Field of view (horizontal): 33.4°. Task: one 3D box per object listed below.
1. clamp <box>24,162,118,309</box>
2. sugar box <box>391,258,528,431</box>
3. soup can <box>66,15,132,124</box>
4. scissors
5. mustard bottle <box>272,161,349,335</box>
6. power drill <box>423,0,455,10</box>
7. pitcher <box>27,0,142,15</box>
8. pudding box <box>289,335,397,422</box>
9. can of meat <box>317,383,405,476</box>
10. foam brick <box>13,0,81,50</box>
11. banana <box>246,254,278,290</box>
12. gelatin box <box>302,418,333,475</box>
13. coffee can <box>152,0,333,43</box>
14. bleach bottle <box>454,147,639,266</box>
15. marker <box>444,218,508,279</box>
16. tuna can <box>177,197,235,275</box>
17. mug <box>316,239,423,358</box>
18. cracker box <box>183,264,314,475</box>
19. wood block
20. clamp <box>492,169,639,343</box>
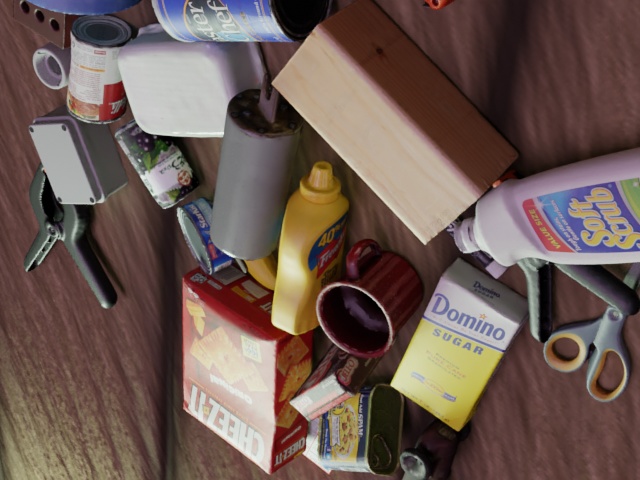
[{"bbox_3d":[-0.345,-0.018,1.400,0.165,0.036,0.210,13,124,31],"label":"clamp"},{"bbox_3d":[0.144,0.111,1.108,0.093,0.048,0.176,32,135,16],"label":"sugar box"},{"bbox_3d":[-0.245,-0.190,1.185,0.068,0.068,0.102,30,132,18],"label":"soup can"},{"bbox_3d":[0.262,0.068,1.010,0.096,0.016,0.202,16,127,28],"label":"scissors"},{"bbox_3d":[-0.007,0.002,1.113,0.058,0.096,0.192,25,131,22],"label":"mustard bottle"},{"bbox_3d":[0.070,-0.298,0.880,0.188,0.057,0.185,43,139,9],"label":"power drill"},{"bbox_3d":[-0.217,-0.349,1.025,0.145,0.149,0.243,38,134,32],"label":"pitcher"},{"bbox_3d":[0.026,0.139,1.169,0.039,0.113,0.090,48,136,-5],"label":"pudding box"},{"bbox_3d":[0.045,0.216,1.222,0.084,0.057,0.102,-8,71,43],"label":"can of meat"},{"bbox_3d":[-0.295,-0.258,1.188,0.078,0.051,0.053,31,134,16],"label":"foam brick"},{"bbox_3d":[-0.074,-0.022,1.193,0.070,0.037,0.198,-4,117,29],"label":"banana"},{"bbox_3d":[0.003,0.236,1.313,0.073,0.030,0.089,35,134,11],"label":"gelatin box"},{"bbox_3d":[-0.073,-0.236,0.996,0.141,0.102,0.103,8,123,34],"label":"coffee can"},{"bbox_3d":[0.235,-0.018,0.907,0.251,0.068,0.102,-13,105,32],"label":"bleach bottle"},{"bbox_3d":[0.136,-0.010,1.051,0.121,0.020,0.020,44,136,5],"label":"marker"},{"bbox_3d":[-0.130,-0.005,1.221,0.086,0.033,0.086,55,161,29],"label":"tuna can"},{"bbox_3d":[0.053,0.053,1.112,0.093,0.081,0.117,4,121,35],"label":"mug"},{"bbox_3d":[-0.090,0.150,1.273,0.164,0.071,0.214,31,132,33],"label":"cracker box"},{"bbox_3d":[0.070,-0.111,0.981,0.206,0.090,0.090,47,135,2],"label":"wood block"},{"bbox_3d":[0.207,0.019,0.998,0.120,0.039,0.171,-39,84,41],"label":"clamp"}]
